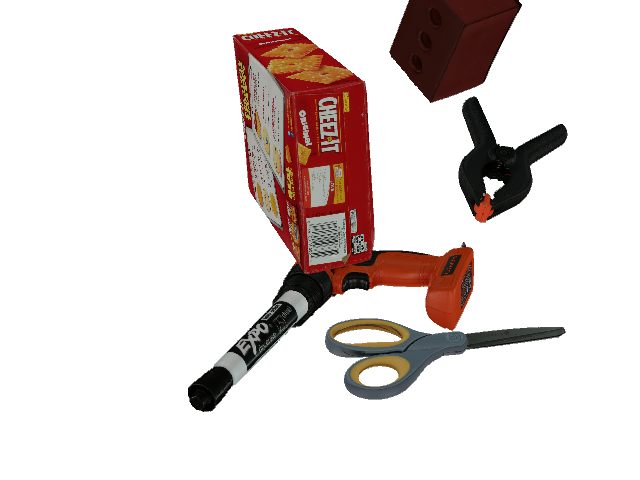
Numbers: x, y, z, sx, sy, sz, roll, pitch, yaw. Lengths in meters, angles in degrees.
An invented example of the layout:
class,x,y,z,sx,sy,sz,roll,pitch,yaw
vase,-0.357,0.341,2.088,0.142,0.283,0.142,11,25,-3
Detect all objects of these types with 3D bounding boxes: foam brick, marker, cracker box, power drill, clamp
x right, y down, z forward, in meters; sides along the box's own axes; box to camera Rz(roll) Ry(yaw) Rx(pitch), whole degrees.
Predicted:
class,x,y,z,sx,sy,sz,roll,pitch,yaw
foam brick,0.089,-0.141,0.718,0.051,0.053,0.078,-25,-25,-27
marker,-0.042,0.065,0.636,0.020,0.020,0.121,0,25,29
cracker box,-0.017,-0.090,0.970,0.072,0.164,0.214,-10,25,-13
power drill,0.058,0.045,1.124,0.188,0.057,0.184,8,31,20
clamp,0.189,-0.092,1.166,0.120,0.039,0.171,22,49,18

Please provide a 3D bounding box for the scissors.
class,x,y,z,sx,sy,sz,roll,pitch,yaw
scissors,0.103,0.097,0.877,0.202,0.016,0.096,4,38,5
